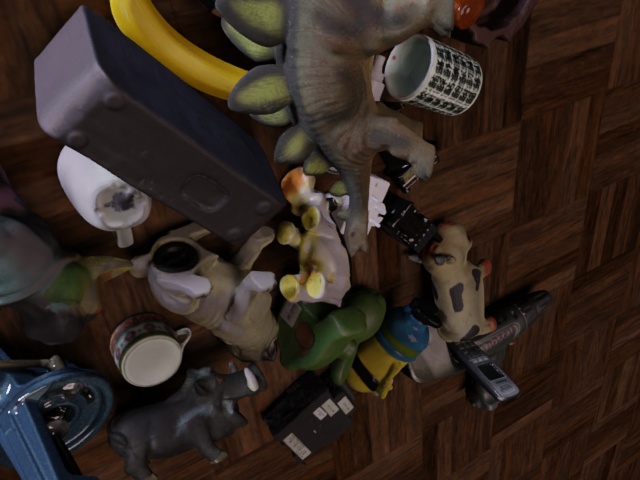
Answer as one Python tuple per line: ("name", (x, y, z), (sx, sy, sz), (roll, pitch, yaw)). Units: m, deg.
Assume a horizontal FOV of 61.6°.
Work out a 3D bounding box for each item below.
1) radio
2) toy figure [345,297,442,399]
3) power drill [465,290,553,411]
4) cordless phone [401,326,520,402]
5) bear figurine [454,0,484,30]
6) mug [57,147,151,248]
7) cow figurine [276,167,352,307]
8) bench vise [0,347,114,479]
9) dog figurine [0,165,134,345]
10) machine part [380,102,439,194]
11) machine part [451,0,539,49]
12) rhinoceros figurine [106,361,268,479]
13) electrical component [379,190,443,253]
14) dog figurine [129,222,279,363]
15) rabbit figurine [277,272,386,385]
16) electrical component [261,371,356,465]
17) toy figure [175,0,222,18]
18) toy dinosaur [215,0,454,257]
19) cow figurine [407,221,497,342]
("radio", (-0.137, -0.093, 0.496), (0.073, 0.131, 0.229), (-42, 136, 15))
("toy figure", (0.105, 0.160, 0.824), (0.180, 0.089, 0.082), (-55, 171, 24))
("power drill", (0.350, 0.215, 1.027), (0.232, 0.086, 0.207), (-20, 127, -21))
("cordless phone", (0.215, 0.204, 0.866), (0.146, 0.184, 0.088), (-5, 122, -31))
("bear figurine", (0.054, -0.234, 0.565), (0.196, 0.132, 0.120), (-45, 132, -12))
("mug", (-0.202, -0.041, 0.517), (0.081, 0.107, 0.109), (-11, 118, -26))
("cow figurine", (0.000, -0.003, 0.656), (0.098, 0.068, 0.167), (16, 64, -50))
("bench vise", (-0.280, 0.174, 0.512), (0.129, 0.241, 0.223), (-49, 146, -5))
("dog figurine", (-0.279, -0.003, 0.490), (0.108, 0.191, 0.219), (-19, 161, 19))
("machine part", (0.109, -0.127, 0.716), (0.084, 0.039, 0.138), (-41, 132, 4))
("machine part", (0.204, -0.329, 0.654), (0.179, 0.056, 0.179), (-16, 122, -27))
("rhinoceros figurine", (-0.153, 0.207, 0.639), (0.190, 0.073, 0.112), (-17, 95, -26))
("electrical component", (0.123, -0.019, 0.760), (0.048, 0.075, 0.119), (-50, 133, -1))
("dog figurine", (-0.130, 0.082, 0.646), (0.172, 0.121, 0.190), (10, 132, -2))
("rabbit figurine", (0.031, 0.127, 0.756), (0.170, 0.121, 0.159), (-7, 123, -47))
("electrical component", (-0.009, 0.271, 0.842), (0.134, 0.058, 0.114), (-37, 131, -10))
("toy figure", (-0.112, -0.249, 0.495), (0.154, 0.058, 0.064), (3, 87, -32))
("toy dinosaur", (0.011, -0.192, 0.471), (0.199, 0.105, 0.470), (-5, 116, -5))
("cow figurine", (0.206, 0.066, 0.841), (0.127, 0.086, 0.194), (-16, 104, -37))
